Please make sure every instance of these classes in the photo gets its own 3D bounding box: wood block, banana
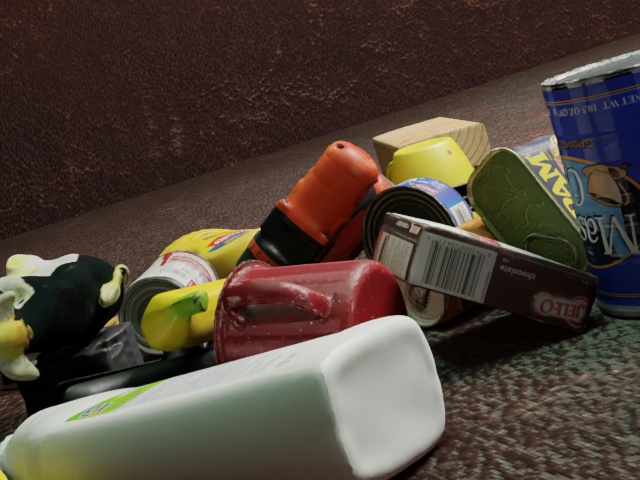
[{"bbox_3d":[0.123,-0.076,1.149,0.090,0.091,0.206,-17,9,-2],"label":"wood block"},{"bbox_3d":[-0.062,0.044,0.675,0.070,0.037,0.197,-9,0,18],"label":"banana"}]

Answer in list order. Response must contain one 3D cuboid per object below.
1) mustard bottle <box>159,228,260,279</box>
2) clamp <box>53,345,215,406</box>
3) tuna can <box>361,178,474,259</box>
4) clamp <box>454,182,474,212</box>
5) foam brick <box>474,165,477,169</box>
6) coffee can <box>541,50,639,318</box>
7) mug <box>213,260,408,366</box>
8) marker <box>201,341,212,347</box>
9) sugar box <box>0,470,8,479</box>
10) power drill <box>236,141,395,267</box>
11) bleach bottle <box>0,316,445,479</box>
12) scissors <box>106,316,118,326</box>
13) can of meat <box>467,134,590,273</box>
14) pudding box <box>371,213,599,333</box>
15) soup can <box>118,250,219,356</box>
[{"bbox_3d":[-0.079,0.018,1.049,0.096,0.058,0.192,-17,8,-31],"label":"mustard bottle"},{"bbox_3d":[-0.096,0.089,0.701,0.171,0.039,0.120,-10,2,-26],"label":"clamp"},{"bbox_3d":[0.076,-0.004,0.811,0.086,0.086,0.033,-9,10,38],"label":"tuna can"},{"bbox_3d":[0.194,-0.056,0.938,0.165,0.036,0.209,-25,-13,26],"label":"clamp"},{"bbox_3d":[0.198,-0.059,1.031,0.078,0.053,0.051,-21,11,-25],"label":"foam brick"},{"bbox_3d":[0.196,-0.038,0.623,0.103,0.140,0.103,-16,9,2],"label":"coffee can"},{"bbox_3d":[-0.007,0.049,0.588,0.082,0.093,0.117,-6,-30,28],"label":"mug"},{"bbox_3d":[-0.100,0.086,0.798,0.020,0.020,0.121,-14,10,14],"label":"marker"},{"bbox_3d":[-0.212,0.145,0.560,0.093,0.048,0.176,-21,11,-24],"label":"sugar box"},{"bbox_3d":[-0.006,0.001,0.879,0.184,0.057,0.187,-50,-7,13],"label":"power drill"},{"bbox_3d":[-0.069,0.097,0.545,0.251,0.068,0.102,-15,1,35],"label":"bleach bottle"},{"bbox_3d":[-0.166,0.069,1.034,0.096,0.016,0.201,-12,10,19],"label":"scissors"},{"bbox_3d":[0.164,-0.022,0.721,0.083,0.102,0.058,-20,-24,-39],"label":"can of meat"},{"bbox_3d":[0.096,0.018,0.639,0.113,0.039,0.090,18,2,-11],"label":"pudding box"},{"bbox_3d":[-0.126,0.051,0.900,0.068,0.068,0.102,-16,9,7],"label":"soup can"}]
